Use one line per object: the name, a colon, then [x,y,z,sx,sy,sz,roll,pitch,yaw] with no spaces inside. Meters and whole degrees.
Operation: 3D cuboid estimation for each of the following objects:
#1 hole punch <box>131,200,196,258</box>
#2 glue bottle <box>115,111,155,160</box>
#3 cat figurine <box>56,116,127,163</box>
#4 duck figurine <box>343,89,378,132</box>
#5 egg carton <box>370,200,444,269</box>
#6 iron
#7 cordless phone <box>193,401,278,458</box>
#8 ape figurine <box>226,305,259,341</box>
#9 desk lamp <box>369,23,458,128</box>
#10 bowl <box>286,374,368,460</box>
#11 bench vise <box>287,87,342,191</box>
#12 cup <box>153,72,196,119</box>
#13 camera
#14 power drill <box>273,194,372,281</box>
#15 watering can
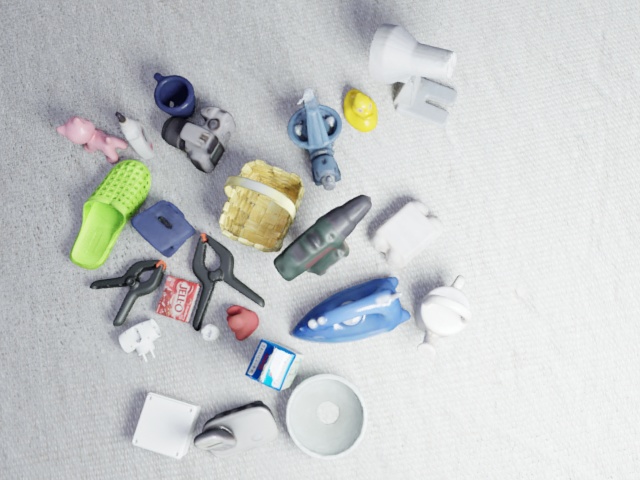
hole punch: [-0.346,-0.031,1.268,0.108,0.091,0.101,43,83,10]
glue bottle: [-0.416,-0.243,1.275,0.037,0.173,0.078,-20,77,-1]
cat figurine: [-0.524,-0.239,1.308,0.127,0.118,0.067,22,80,7]
duck figurine: [0.093,-0.307,1.308,0.077,0.086,0.104,-25,78,-3]
egg carton: [0.188,-0.015,1.249,0.150,0.069,0.107,-41,79,-6]
iron: [0.056,0.154,1.183,0.258,0.141,0.118,-19,77,-1]
cordless phone: [-0.165,0.378,1.123,0.147,0.185,0.094,-22,77,-2]
ape figurine: [-0.170,0.175,1.215,0.076,0.092,0.078,-2,78,3]
desk lamp: [0.209,-0.363,1.250,0.203,0.213,0.118,21,80,7]
bowl: [0.015,0.359,1.175,0.167,0.075,0.167,-1,78,3]
bench vise: [0.007,-0.221,1.226,0.121,0.220,0.207,-32,78,-4]
cup: [-0.336,-0.330,1.330,0.092,0.095,0.117,-43,79,-6]
camera: [-0.284,-0.247,1.306,0.136,0.101,0.143,25,80,8]
power drill: [0.011,0.004,1.183,0.230,0.208,0.075,-38,78,-5]
watering can: [0.249,0.151,1.147,0.101,0.194,0.173,6,78,4]
